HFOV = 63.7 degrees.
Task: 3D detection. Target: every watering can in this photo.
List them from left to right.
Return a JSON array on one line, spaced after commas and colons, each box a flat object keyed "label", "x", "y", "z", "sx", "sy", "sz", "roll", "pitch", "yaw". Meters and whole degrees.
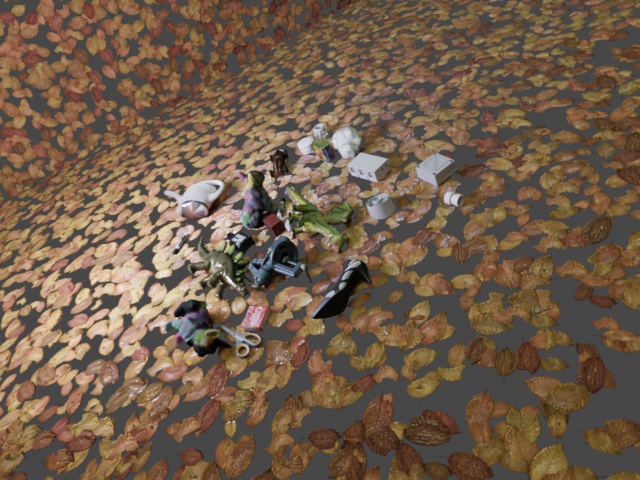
[{"label": "watering can", "x": -0.596, "y": -0.186, "z": 2.370, "sx": 0.346, "sy": 0.102, "sz": 0.230, "roll": -9, "pitch": 41, "yaw": 19}]

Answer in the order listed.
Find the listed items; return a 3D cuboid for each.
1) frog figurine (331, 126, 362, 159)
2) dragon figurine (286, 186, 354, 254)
[{"label": "frog figurine", "x": 0.116, "y": -0.426, "z": 2.264, "sx": 0.137, "sy": 0.120, "sz": 0.163, "roll": 7, "pitch": 32, "yaw": 8}, {"label": "dragon figurine", "x": 0.006, "y": -0.099, "z": 1.960, "sx": 0.243, "sy": 0.119, "sz": 0.420, "roll": -4, "pitch": 42, "yaw": -9}]
